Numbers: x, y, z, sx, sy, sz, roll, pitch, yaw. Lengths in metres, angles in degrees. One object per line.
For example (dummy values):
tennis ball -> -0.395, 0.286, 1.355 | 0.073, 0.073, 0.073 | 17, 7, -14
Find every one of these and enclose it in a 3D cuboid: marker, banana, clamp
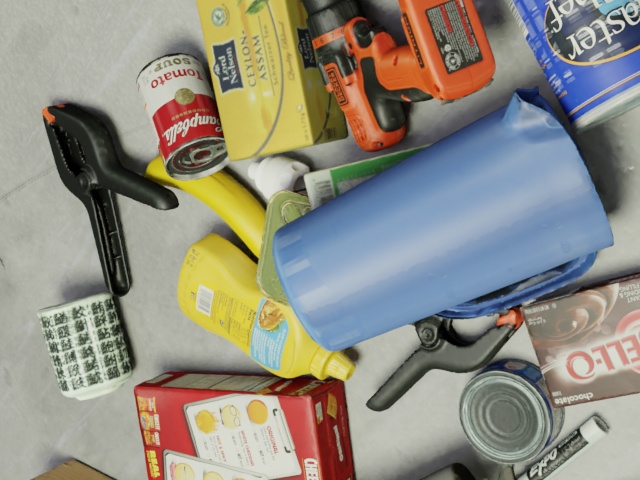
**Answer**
marker -> 0.195, 0.193, 0.907 | 0.121, 0.020, 0.020 | -47, 75, 24
banana -> -0.102, -0.039, 1.044 | 0.198, 0.037, 0.070 | 31, 140, 26
clamp -> -0.231, -0.053, 1.109 | 0.210, 0.036, 0.165 | 50, 133, 23
clamp -> 0.098, 0.092, 0.941 | 0.172, 0.039, 0.120 | -5, 98, 33

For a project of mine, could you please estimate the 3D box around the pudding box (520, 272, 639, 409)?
pudding box -> 0.229, 0.080, 0.857 | 0.114, 0.039, 0.090 | -18, 91, 34

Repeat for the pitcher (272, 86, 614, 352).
pitcher -> 0.095, -0.001, 0.828 | 0.243, 0.145, 0.149 | -25, 85, 10

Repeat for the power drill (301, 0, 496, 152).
power drill -> 0.052, -0.167, 0.856 | 0.184, 0.057, 0.188 | 66, 158, -8

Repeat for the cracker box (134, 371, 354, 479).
cracker box -> -0.073, 0.218, 1.055 | 0.214, 0.072, 0.164 | -2, 100, 31

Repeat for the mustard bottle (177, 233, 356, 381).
mustard bottle -> -0.048, 0.077, 1.015 | 0.192, 0.058, 0.096 | 31, 130, 23

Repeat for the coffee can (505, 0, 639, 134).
coffee can -> 0.202, -0.163, 0.785 | 0.103, 0.102, 0.140 | -30, 84, 33

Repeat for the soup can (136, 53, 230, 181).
soup can -> -0.128, -0.116, 1.007 | 0.069, 0.068, 0.102 | -38, 62, 32

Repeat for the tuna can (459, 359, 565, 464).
tuna can -> 0.163, 0.148, 0.915 | 0.086, 0.033, 0.086 | 7, 104, 31

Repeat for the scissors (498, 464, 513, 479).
scissors -> 0.136, 0.292, 0.971 | 0.096, 0.016, 0.202 | -1, 100, 27

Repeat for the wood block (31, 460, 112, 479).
wood block -> -0.228, 0.330, 1.163 | 0.206, 0.090, 0.090 | 19, 109, 28

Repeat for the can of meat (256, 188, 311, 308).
can of meat -> -0.006, 0.001, 0.960 | 0.058, 0.083, 0.102 | 19, 110, 28
